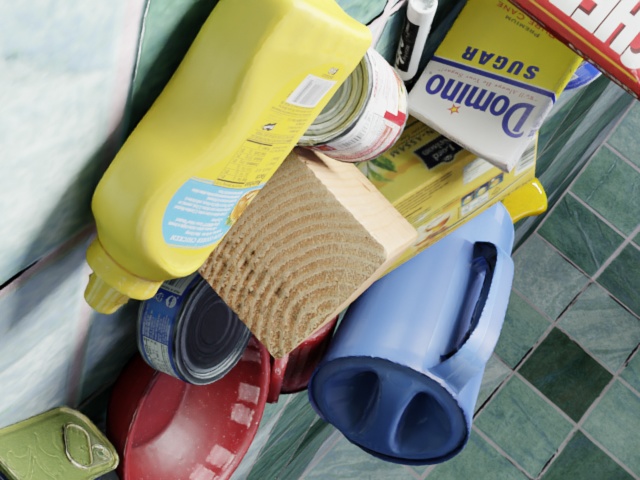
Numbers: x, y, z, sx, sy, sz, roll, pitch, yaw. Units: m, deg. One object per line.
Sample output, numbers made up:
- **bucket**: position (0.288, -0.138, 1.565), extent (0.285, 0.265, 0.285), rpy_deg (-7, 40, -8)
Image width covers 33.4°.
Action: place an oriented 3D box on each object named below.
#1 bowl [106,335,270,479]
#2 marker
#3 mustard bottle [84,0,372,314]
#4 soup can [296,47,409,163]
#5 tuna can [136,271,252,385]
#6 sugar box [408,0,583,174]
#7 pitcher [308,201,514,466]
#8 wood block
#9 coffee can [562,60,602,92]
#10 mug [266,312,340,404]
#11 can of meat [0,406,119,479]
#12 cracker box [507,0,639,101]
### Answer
- **bowl**: position (-0.106, 0.124, 0.788), extent (0.161, 0.055, 0.162), rpy_deg (-35, 134, -45)
- **marker**: position (0.064, -0.135, 0.756), extent (0.020, 0.020, 0.121), rpy_deg (-45, 168, -18)
- **mustard bottle**: position (-0.057, -0.039, 0.518), extent (0.192, 0.058, 0.096), rpy_deg (-52, 164, 16)
- **soup can**: position (0.008, -0.081, 0.602), extent (0.068, 0.068, 0.102), rpy_deg (-51, 168, 9)
- **tuna can**: position (-0.079, 0.051, 0.701), extent (0.085, 0.034, 0.086), rpy_deg (-31, 130, -47)
- **sugar box**: position (0.146, -0.147, 0.783), extent (0.176, 0.093, 0.048), rpy_deg (-58, 166, 3)
- **pitcher**: position (0.097, 0.057, 0.907), extent (0.145, 0.149, 0.242), rpy_deg (79, 27, -42)
- **wood block**: position (-0.004, 0.001, 0.692), extent (0.090, 0.091, 0.206), rpy_deg (-44, 175, 10)
- **coffee can**: position (0.189, -0.177, 0.877), extent (0.103, 0.103, 0.140), rpy_deg (-52, 168, 15)
- **mug**: position (-0.031, 0.083, 0.913), extent (0.082, 0.093, 0.117), rpy_deg (106, -1, -53)
- **can of meat**: position (-0.191, 0.162, 0.685), extent (0.084, 0.057, 0.102), rpy_deg (-50, 168, 16)
- **cracker box**: position (0.220, -0.221, 0.694), extent (0.214, 0.164, 0.072), rpy_deg (-52, 166, 14)
